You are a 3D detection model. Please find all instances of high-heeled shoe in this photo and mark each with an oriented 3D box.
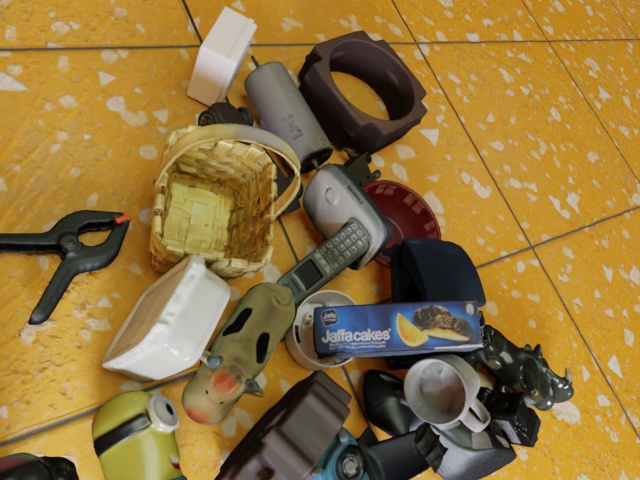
[{"bbox_3d":[0.166,0.255,0.755,0.248,0.086,0.145,20,28,-36],"label":"high-heeled shoe"}]

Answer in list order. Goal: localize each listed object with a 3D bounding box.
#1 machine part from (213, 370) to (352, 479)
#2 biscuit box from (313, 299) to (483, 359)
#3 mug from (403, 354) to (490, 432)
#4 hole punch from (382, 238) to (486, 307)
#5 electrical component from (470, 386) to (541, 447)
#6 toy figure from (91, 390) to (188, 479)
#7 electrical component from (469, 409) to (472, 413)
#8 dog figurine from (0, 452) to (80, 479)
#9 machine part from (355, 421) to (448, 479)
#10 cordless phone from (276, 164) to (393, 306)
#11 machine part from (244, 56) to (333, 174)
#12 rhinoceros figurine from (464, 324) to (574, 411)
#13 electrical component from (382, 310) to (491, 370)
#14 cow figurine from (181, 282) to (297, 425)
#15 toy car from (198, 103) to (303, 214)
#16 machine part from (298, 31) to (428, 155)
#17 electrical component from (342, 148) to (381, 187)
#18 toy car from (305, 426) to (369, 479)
[{"bbox_3d":[-0.043,0.219,0.584,0.056,0.179,0.179,44,53,3],"label":"machine part"},{"bbox_3d":[0.092,0.111,0.667,0.203,0.062,0.059,-3,73,0],"label":"biscuit box"},{"bbox_3d":[0.175,0.193,0.693,0.110,0.080,0.107,37,17,26],"label":"mug"},{"bbox_3d":[0.167,0.052,0.772,0.142,0.092,0.115,4,76,-24],"label":"hole punch"},{"bbox_3d":[0.279,0.269,0.786,0.048,0.075,0.119,-52,124,-36],"label":"electrical component"},{"bbox_3d":[-0.181,0.244,0.549,0.089,0.082,0.180,-1,68,-31],"label":"toy figure"},{"bbox_3d":[0.208,0.231,0.802,0.094,0.021,0.063,29,55,-14],"label":"electrical component"},{"bbox_3d":[-0.291,0.228,0.412,0.191,0.219,0.108,-10,67,-33],"label":"dog figurine"},{"bbox_3d":[0.089,0.262,0.650,0.039,0.139,0.084,-2,65,-44],"label":"machine part"},{"bbox_3d":[-0.002,-0.003,0.761,0.184,0.088,0.147,-38,71,2],"label":"cordless phone"},{"bbox_3d":[-0.050,-0.193,0.853,0.079,0.079,0.243,-20,76,-35],"label":"machine part"},{"bbox_3d":[0.313,0.206,0.847,0.190,0.073,0.112,33,43,-7],"label":"rhinoceros figurine"},{"bbox_3d":[0.153,0.142,0.762,0.134,0.115,0.058,4,59,-27],"label":"electrical component"},{"bbox_3d":[-0.090,0.129,0.630,0.085,0.127,0.195,36,51,-3],"label":"cow figurine"},{"bbox_3d":[-0.103,-0.119,0.801,0.202,0.053,0.089,55,33,5],"label":"toy car"},{"bbox_3d":[0.075,-0.258,0.951,0.201,0.087,0.201,-33,85,-36],"label":"machine part"},{"bbox_3d":[0.054,-0.108,0.888,0.102,0.045,0.078,-52,123,-34],"label":"electrical component"},{"bbox_3d":[0.008,0.296,0.620,0.103,0.109,0.161,-14,84,-9],"label":"toy car"}]
